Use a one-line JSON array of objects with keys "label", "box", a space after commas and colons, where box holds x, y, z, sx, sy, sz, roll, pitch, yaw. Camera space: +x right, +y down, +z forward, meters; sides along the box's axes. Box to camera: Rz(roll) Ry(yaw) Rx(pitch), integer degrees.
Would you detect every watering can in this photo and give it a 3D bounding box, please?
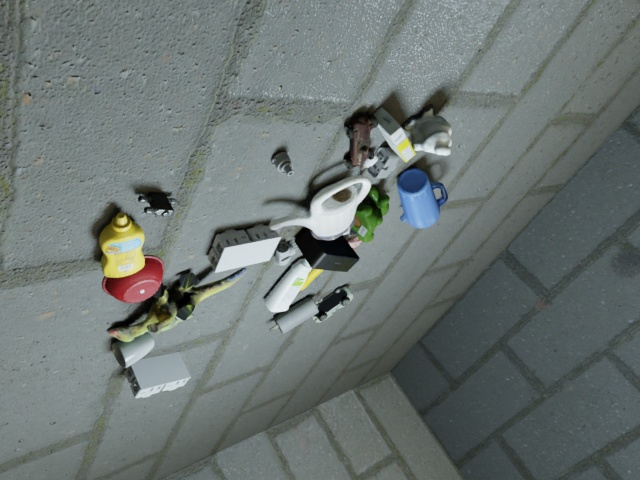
[{"label": "watering can", "box": [0.005, -0.077, 1.536, 0.350, 0.105, 0.219, -29, 153, -17]}]

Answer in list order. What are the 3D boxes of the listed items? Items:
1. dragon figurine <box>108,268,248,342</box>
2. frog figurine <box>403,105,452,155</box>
[{"label": "dragon figurine", "box": [-0.414, 0.200, 1.526, 0.413, 0.123, 0.238, -20, 166, -26]}, {"label": "frog figurine", "box": [0.334, -0.299, 1.516, 0.138, 0.162, 0.120, -24, 152, -21]}]
